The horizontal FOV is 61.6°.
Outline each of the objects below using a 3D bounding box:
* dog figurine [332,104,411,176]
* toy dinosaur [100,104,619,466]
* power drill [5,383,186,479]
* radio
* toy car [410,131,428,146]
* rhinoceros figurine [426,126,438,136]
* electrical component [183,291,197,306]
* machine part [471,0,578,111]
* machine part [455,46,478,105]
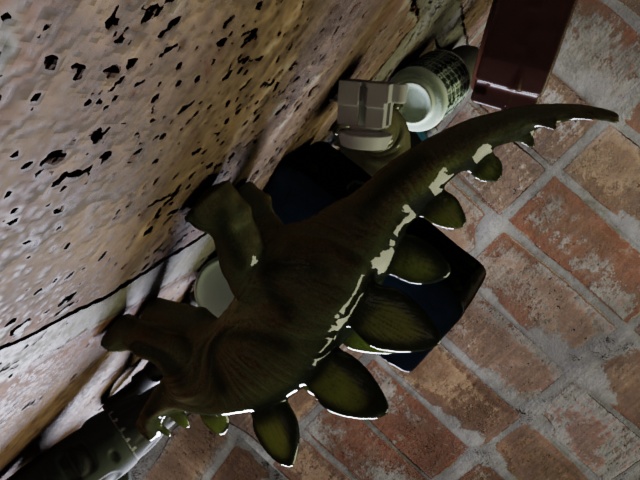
[{"bbox_3d":[0.088,-0.057,0.620,0.172,0.190,0.121,-51,176,18],"label":"dog figurine"},{"bbox_3d":[-0.015,0.043,0.414,0.471,0.198,0.105,-48,180,26],"label":"toy dinosaur"},{"bbox_3d":[-0.242,0.247,0.590,0.232,0.086,0.207,-32,172,-34],"label":"power drill"},{"bbox_3d":[0.040,0.015,0.542,0.073,0.230,0.131,-45,170,-46],"label":"radio"},{"bbox_3d":[0.081,-0.104,0.778,0.162,0.109,0.103,-37,-169,-18],"label":"toy car"},{"bbox_3d":[0.137,-0.178,0.923,0.112,0.073,0.190,-38,180,11],"label":"rhinoceros figurine"},{"bbox_3d":[-0.160,0.092,0.605,0.063,0.021,0.094,-46,176,-36],"label":"electrical component"},{"bbox_3d":[0.251,-0.264,0.650,0.201,0.087,0.201,-49,155,-57],"label":"machine part"},{"bbox_3d":[0.207,-0.254,0.839,0.079,0.079,0.243,-51,176,38],"label":"machine part"}]
